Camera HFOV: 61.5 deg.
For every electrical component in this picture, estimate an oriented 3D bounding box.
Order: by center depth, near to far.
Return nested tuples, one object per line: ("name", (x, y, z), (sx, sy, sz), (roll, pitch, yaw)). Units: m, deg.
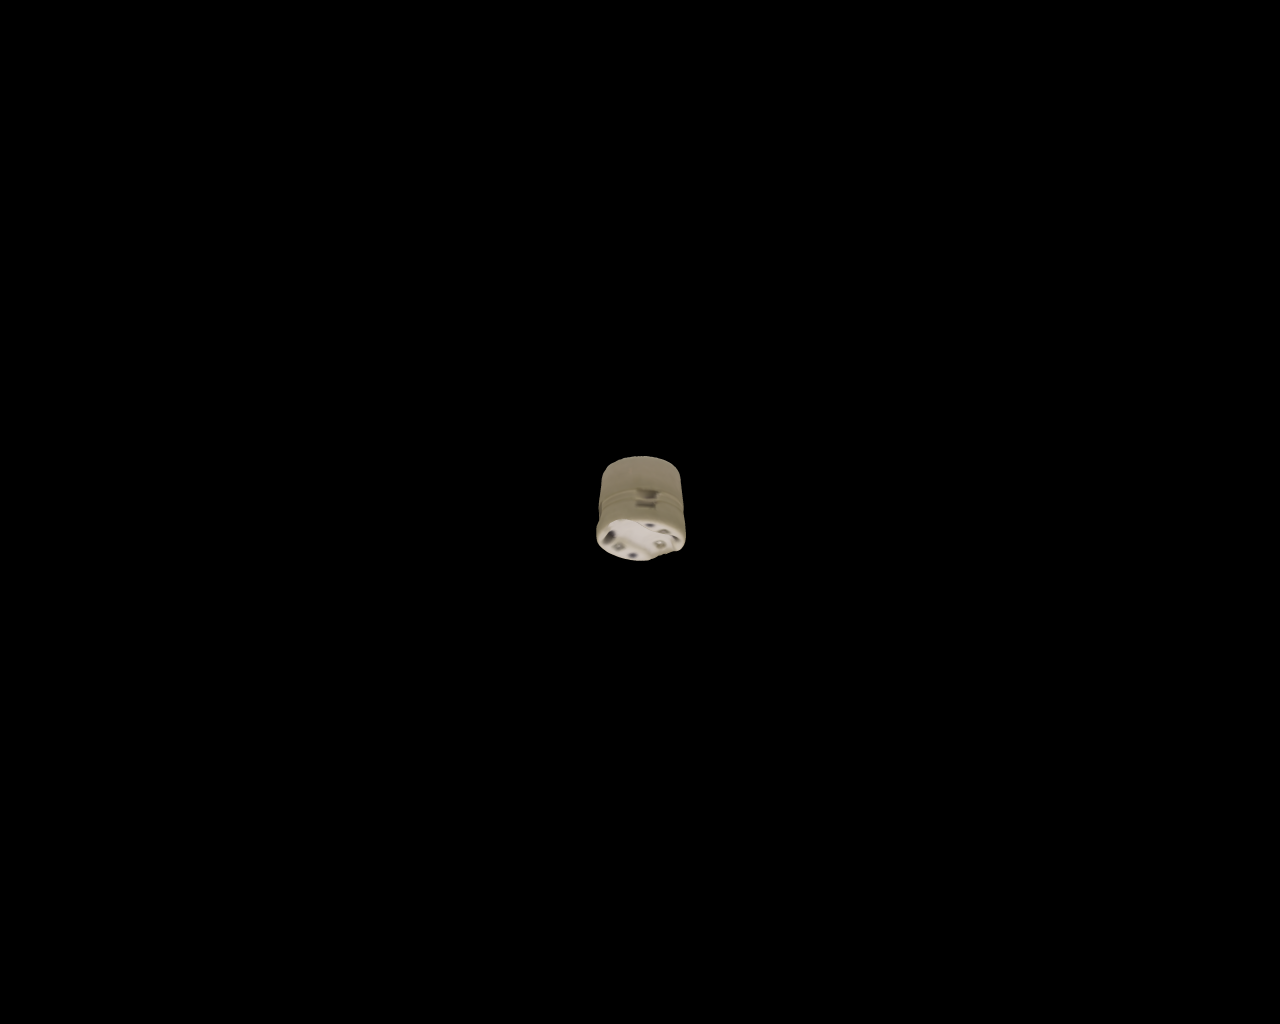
("electrical component", (0.001, -0.003, 0.650), (0.055, 0.047, 0.055), (0, -30, 0))
